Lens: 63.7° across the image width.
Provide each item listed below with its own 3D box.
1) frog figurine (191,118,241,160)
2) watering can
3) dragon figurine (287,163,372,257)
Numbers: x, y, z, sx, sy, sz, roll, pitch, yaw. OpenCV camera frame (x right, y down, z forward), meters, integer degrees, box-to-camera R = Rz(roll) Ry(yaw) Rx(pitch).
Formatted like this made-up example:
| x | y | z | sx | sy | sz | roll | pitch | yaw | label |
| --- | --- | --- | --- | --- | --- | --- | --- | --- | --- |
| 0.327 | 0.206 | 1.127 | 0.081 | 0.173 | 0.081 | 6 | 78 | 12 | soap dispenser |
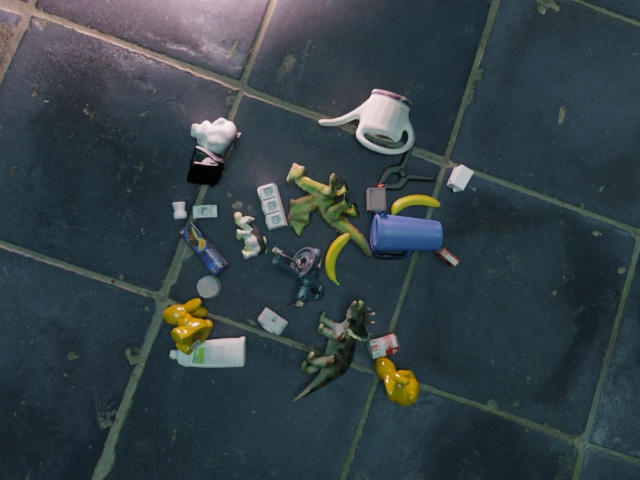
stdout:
| x | y | z | sx | sy | sz | roll | pitch | yaw | label |
| --- | --- | --- | --- | --- | --- | --- | --- | --- | --- |
| -0.372 | -0.368 | 1.801 | 0.159 | 0.124 | 0.136 | 29 | 104 | -13 | frog figurine |
| 0.189 | -0.443 | 1.857 | 0.347 | 0.103 | 0.226 | 21 | 83 | -2 | watering can |
| 0.006 | -0.092 | 1.829 | 0.242 | 0.123 | 0.410 | -22 | 90 | 12 | dragon figurine |
